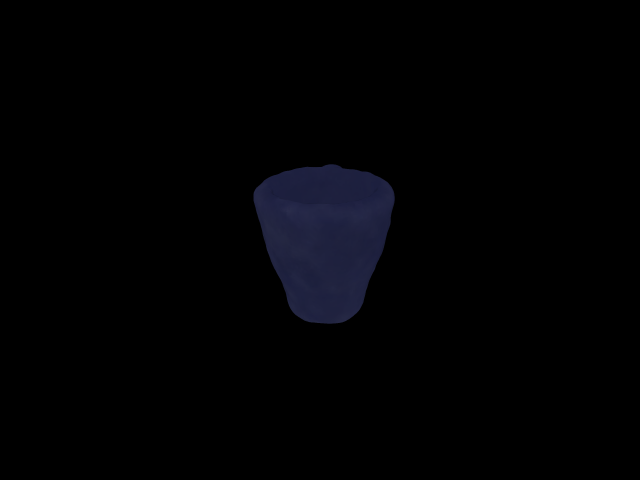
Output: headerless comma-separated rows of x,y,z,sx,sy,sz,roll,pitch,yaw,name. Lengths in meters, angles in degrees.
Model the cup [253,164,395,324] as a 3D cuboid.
0.004,0.001,0.400,0.091,0.095,0.118,1,23,4,cup
